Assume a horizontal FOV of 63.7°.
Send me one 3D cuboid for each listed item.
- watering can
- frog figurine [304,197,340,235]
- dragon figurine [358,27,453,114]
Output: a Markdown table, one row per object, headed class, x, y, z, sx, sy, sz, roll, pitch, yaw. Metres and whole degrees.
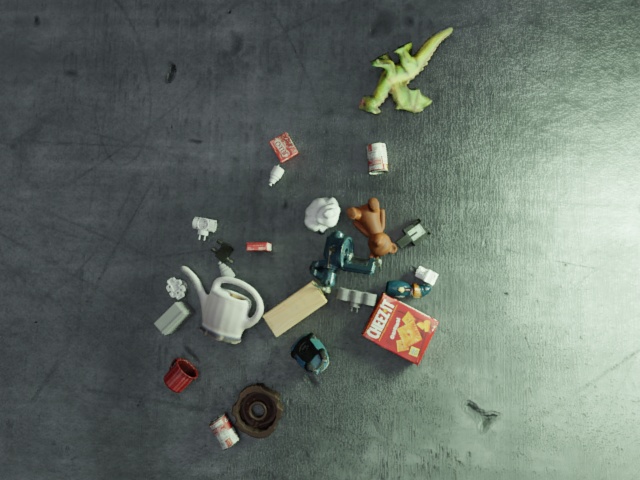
| class | x | y | z | sx | sy | sz | roll | pitch | yaw |
| --- | --- | --- | --- | --- | --- | --- | --- | --- | --- |
| watering can | -0.360 | 0.228 | 1.795 | 0.349 | 0.104 | 0.224 | 17 | 92 | 18 |
| frog figurine | 0.005 | -0.089 | 1.768 | 0.137 | 0.159 | 0.123 | -35 | 83 | 1 |
| dragon figurine | 0.320 | -0.576 | 1.838 | 0.410 | 0.123 | 0.241 | -22 | 101 | 4 |
